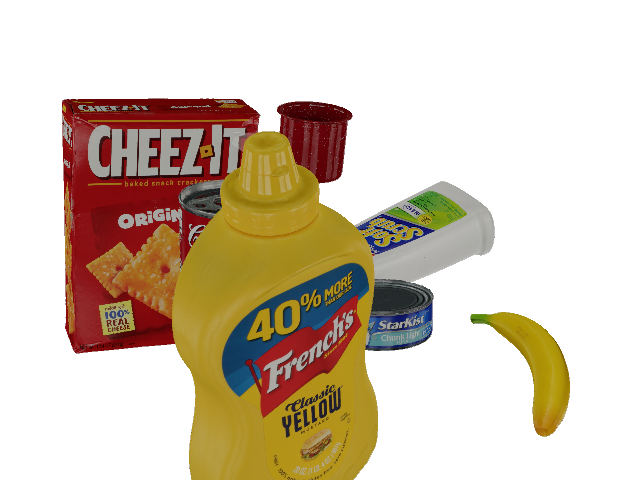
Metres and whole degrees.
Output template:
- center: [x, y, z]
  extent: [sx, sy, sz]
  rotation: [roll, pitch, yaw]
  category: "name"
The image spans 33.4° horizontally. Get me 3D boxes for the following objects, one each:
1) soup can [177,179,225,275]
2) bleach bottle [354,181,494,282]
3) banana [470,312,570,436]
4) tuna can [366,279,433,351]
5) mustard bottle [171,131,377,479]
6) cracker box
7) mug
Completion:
- center: [-0.059, 0.019, 0.693]
  extent: [0.068, 0.102, 0.068]
  rotation: [3, 22, -1]
  category: "soup can"
- center: [0.066, 0.019, 1.180]
  extent: [0.250, 0.068, 0.103]
  rotation: [-26, 42, -24]
  category: "bleach bottle"
- center: [0.226, 0.132, 1.136]
  extent: [0.069, 0.037, 0.198]
  rotation: [-26, 34, 1]
  category: "banana"
- center: [0.049, 0.060, 0.866]
  extent: [0.086, 0.034, 0.086]
  rotation: [-1, 15, 0]
  category: "tuna can"
- center: [-0.019, 0.039, 0.479]
  extent: [0.096, 0.192, 0.058]
  rotation: [-23, 39, -28]
  category: "mustard bottle"
- center: [-0.142, -0.014, 0.944]
  extent: [0.164, 0.214, 0.072]
  rotation: [-3, 19, -21]
  category: "cracker box"
- center: [-0.005, -0.124, 1.330]
  extent: [0.093, 0.081, 0.117]
  rotation: [15, 24, 23]
  category: "mug"
